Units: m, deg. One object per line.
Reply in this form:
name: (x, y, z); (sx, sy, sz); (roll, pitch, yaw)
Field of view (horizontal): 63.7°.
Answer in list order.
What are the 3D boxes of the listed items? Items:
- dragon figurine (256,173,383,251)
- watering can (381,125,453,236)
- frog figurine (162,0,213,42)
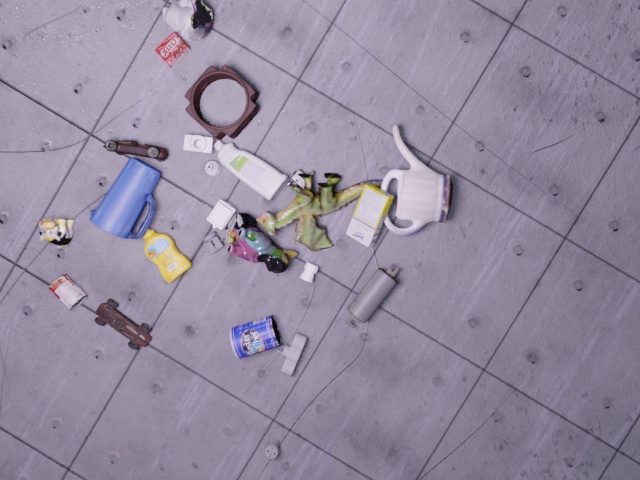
dragon figurine: (0.005, -0.083, 1.641); (0.410, 0.124, 0.239); (0, 111, -13)
watering can: (0.305, -0.181, 1.614); (0.224, 0.104, 0.347); (6, 92, 4)
frog figurine: (-0.424, -0.702, 1.644); (0.159, 0.124, 0.136); (2, 103, 38)
